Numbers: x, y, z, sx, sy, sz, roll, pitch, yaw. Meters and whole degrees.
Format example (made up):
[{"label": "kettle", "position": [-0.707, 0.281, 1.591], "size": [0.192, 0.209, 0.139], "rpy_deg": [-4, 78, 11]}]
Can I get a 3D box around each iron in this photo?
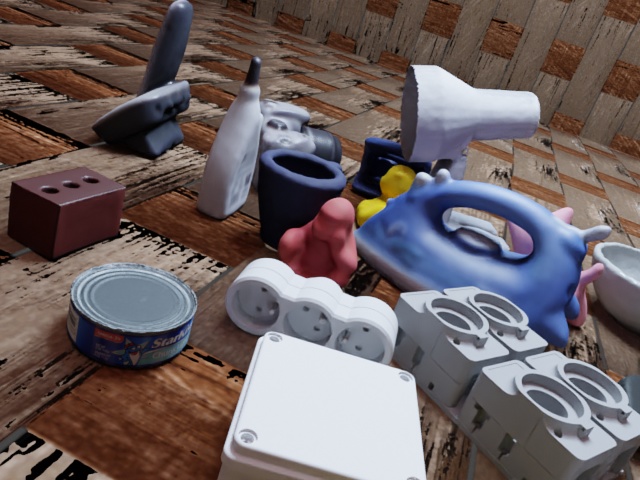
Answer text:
[{"label": "iron", "position": [0.158, -0.001, 0.601], "size": [0.257, 0.141, 0.119], "rpy_deg": [29, 26, 21]}]

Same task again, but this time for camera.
[{"label": "camera", "position": [-0.032, -0.127, 0.780], "size": [0.137, 0.101, 0.142], "rpy_deg": [6, 27, -27]}]

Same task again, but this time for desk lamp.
[{"label": "desk lamp", "position": [0.183, -0.108, 0.759], "size": [0.203, 0.213, 0.118], "rpy_deg": [15, 24, -9]}]

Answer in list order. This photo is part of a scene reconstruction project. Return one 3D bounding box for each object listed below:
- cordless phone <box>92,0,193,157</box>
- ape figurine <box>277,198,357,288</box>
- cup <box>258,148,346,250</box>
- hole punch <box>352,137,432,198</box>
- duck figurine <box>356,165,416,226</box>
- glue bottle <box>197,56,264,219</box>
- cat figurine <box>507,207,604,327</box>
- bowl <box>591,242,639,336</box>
[{"label": "cordless phone", "position": [-0.213, -0.212, 0.728], "size": [0.094, 0.185, 0.147], "rpy_deg": [17, 24, -4]}, {"label": "ape figurine", "position": [0.005, 0.002, 0.545], "size": [0.077, 0.092, 0.076], "rpy_deg": [32, 27, 27]}, {"label": "cup", "position": [-0.022, -0.039, 0.610], "size": [0.091, 0.095, 0.118], "rpy_deg": [30, 26, 23]}, {"label": "hole punch", "position": [0.110, -0.109, 0.858], "size": [0.108, 0.091, 0.101], "rpy_deg": [22, 24, 8]}, {"label": "duck figurine", "position": [0.093, -0.053, 0.734], "size": [0.077, 0.086, 0.105], "rpy_deg": [24, 25, 12]}, {"label": "glue bottle", "position": [-0.088, -0.111, 0.619], "size": [0.037, 0.173, 0.078], "rpy_deg": [22, 24, 8]}, {"label": "cat figurine", "position": [0.266, 0.021, 0.663], "size": [0.067, 0.118, 0.127], "rpy_deg": [0, 30, -36]}, {"label": "bowl", "position": [0.404, 0.074, 0.702], "size": [0.167, 0.075, 0.167], "rpy_deg": [16, 24, -7]}]
